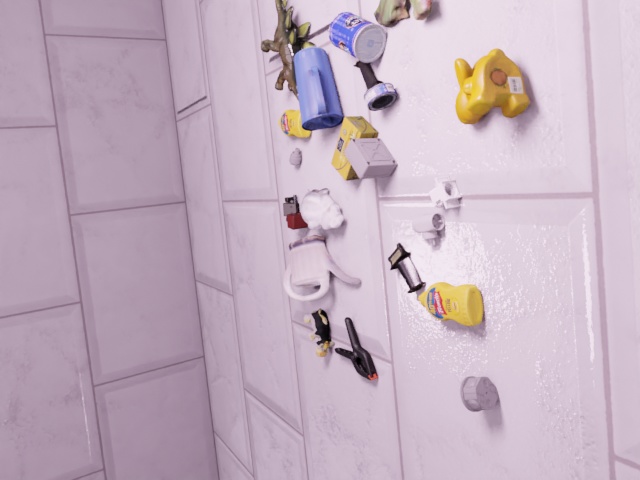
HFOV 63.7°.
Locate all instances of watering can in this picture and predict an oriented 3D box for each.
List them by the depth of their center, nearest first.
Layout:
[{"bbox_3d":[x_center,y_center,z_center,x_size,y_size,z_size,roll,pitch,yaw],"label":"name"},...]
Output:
[{"bbox_3d":[-0.005,0.089,1.770,0.344,0.104,0.227,-19,71,39],"label":"watering can"}]

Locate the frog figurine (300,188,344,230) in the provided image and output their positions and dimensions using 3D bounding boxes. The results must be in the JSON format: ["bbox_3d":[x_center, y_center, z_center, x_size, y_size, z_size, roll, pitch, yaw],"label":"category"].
[{"bbox_3d":[0.005,-0.085,1.695,0.135,0.122,0.163,-56,36,24],"label":"frog figurine"}]

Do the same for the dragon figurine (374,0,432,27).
[{"bbox_3d":[0.161,-0.666,1.302,0.418,0.123,0.237,51,146,44],"label":"dragon figurine"}]
